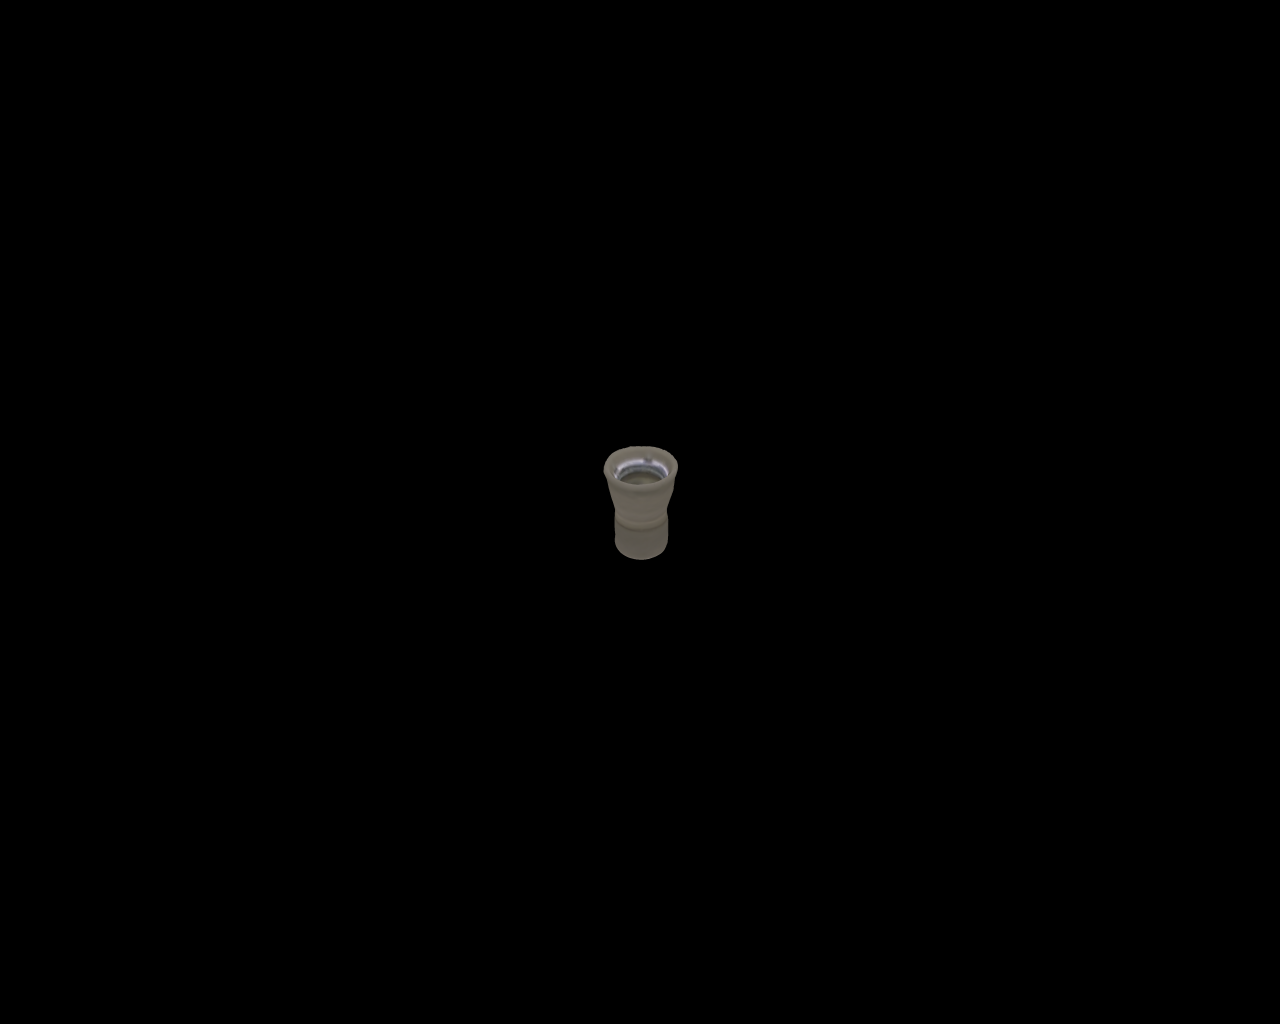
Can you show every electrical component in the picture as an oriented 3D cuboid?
[{"bbox_3d":[0.001,-0.003,0.650,0.044,0.065,0.044,0,37,0],"label":"electrical component"}]
